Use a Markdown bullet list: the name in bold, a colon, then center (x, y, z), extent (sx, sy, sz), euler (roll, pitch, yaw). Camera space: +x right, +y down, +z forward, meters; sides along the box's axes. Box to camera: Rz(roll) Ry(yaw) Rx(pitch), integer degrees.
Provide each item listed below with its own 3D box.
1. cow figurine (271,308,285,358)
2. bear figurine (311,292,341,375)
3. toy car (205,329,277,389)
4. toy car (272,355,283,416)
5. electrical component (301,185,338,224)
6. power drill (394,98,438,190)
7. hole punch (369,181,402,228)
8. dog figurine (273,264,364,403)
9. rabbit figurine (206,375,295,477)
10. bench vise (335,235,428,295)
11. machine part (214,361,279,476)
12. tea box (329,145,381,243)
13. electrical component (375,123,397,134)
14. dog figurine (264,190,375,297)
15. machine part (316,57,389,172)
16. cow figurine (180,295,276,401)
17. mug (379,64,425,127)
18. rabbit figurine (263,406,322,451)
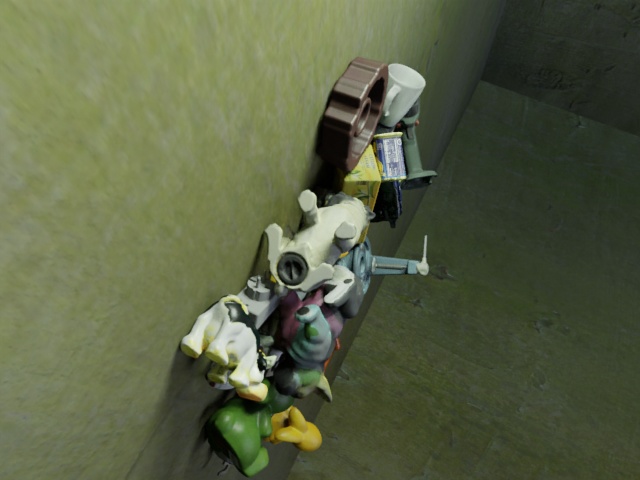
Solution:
- **cow figurine**: center (-0.038, 0.168, 1.052), extent (0.195, 0.086, 0.127), euler (-27, 116, -74)
- **bear figurine**: center (-0.005, 0.202, 1.241), extent (0.132, 0.120, 0.195), euler (-47, 156, -45)
- **toy car**: center (-0.123, 0.188, 0.866), extent (0.073, 0.056, 0.201), euler (-66, 168, 3)
- **toy car**: center (-0.103, 0.298, 1.164), extent (0.202, 0.053, 0.089), euler (-64, 160, -18)
- **electrical component**: center (-0.001, -0.047, 0.950), extent (0.102, 0.045, 0.078), euler (-69, 165, 16)
- **power drill**: center (0.205, -0.228, 1.229), extent (0.232, 0.086, 0.207), euler (91, -17, -78)
- **hole punch**: center (0.111, -0.098, 1.108), extent (0.092, 0.116, 0.142), euler (-45, 129, -67)
- **dog figurine**: center (-0.002, 0.171, 0.923), extent (0.191, 0.109, 0.218), euler (-28, 126, -32)
- **rabbit figurine**: center (-0.120, 0.297, 0.962), extent (0.170, 0.121, 0.158), euler (-38, 131, -35)
- **bench vise**: center (0.105, 0.052, 1.109), extent (0.223, 0.241, 0.128), euler (18, 74, -69)
- **machine part**: center (-0.139, 0.348, 1.057), extent (0.243, 0.079, 0.079), euler (-66, 167, -3)
- **tea box**: center (0.057, -0.081, 0.987), extent (0.169, 0.068, 0.098), euler (102, -17, -50)
- **electrical component**: center (0.116, -0.211, 1.120), extent (0.119, 0.048, 0.074), euler (-48, 158, -58)
- **dog figurine**: center (0.005, 0.008, 0.851), extent (0.172, 0.121, 0.190), euler (-44, 169, 13)
- **machine part**: center (0.055, -0.202, 0.867), extent (0.179, 0.056, 0.179), euler (-60, 166, -27)
- **cow figurine**: center (-0.111, 0.150, 0.732), extent (0.098, 0.068, 0.167), euler (-66, 147, -32)
- **mug**: center (0.146, -0.273, 1.055), extent (0.109, 0.081, 0.107), euler (-59, 175, -46)
- **rabbit figurine**: center (-0.071, 0.447, 1.304), extent (0.122, 0.173, 0.162), euler (-56, 169, -23)
